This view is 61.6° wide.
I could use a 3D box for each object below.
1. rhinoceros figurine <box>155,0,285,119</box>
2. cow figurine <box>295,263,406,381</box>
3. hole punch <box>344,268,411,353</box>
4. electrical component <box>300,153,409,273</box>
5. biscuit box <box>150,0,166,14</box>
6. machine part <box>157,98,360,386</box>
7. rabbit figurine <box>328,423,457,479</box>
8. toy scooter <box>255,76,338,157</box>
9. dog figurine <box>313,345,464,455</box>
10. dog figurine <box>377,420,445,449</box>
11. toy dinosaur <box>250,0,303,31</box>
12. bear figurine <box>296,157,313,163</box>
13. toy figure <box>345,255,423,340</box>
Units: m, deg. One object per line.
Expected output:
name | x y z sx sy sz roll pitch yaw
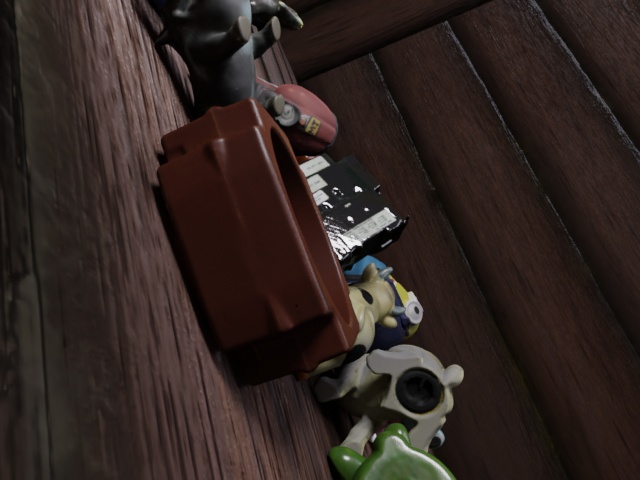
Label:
rhinoceros figurine | -0.099 -0.185 0.507 0.073 0.112 0.190 -47 135 -50
cow figurine | 0.032 0.084 0.616 0.195 0.127 0.085 -25 96 -81
hole punch | 0.062 0.116 0.798 0.092 0.116 0.142 -58 134 -44
electrical component | 0.014 -0.033 0.599 0.134 0.115 0.058 50 -34 19
biscuit box | -0.150 -0.272 0.550 0.202 0.063 0.059 52 18 -68
machine part | -0.043 0.003 0.439 0.201 0.087 0.201 15 53 -83
rabbit figurine | 0.062 0.260 0.500 0.170 0.121 0.159 90 -20 -51
toy scooter | -0.072 -0.157 0.613 0.184 0.075 0.135 29 5 28
dog figurine | 0.088 0.169 0.656 0.190 0.172 0.121 -18 97 -77
dog figurine | 0.113 0.249 0.887 0.219 0.108 0.191 -103 168 -78
toy dinosaur | -0.165 -0.467 0.886 0.405 0.131 0.192 64 4 19
bear figurine | -0.015 -0.059 0.700 0.120 0.132 0.195 -7 80 -48
toy figure | 0.092 0.088 0.887 0.180 0.089 0.082 41 52 -3
